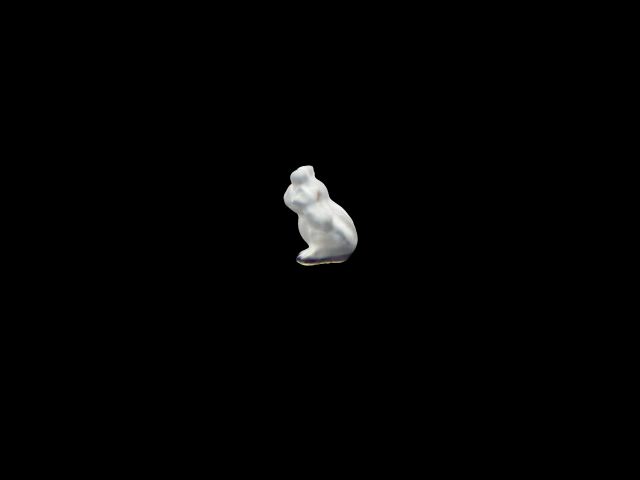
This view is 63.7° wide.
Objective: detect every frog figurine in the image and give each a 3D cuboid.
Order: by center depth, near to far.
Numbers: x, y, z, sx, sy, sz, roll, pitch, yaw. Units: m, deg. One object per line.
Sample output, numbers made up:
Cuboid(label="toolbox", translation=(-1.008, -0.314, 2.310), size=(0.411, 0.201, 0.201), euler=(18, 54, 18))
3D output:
Cuboid(label="frog figurine", translation=(0.003, -0.043, 0.850), size=(0.122, 0.159, 0.138), euler=(1, 5, 16))
